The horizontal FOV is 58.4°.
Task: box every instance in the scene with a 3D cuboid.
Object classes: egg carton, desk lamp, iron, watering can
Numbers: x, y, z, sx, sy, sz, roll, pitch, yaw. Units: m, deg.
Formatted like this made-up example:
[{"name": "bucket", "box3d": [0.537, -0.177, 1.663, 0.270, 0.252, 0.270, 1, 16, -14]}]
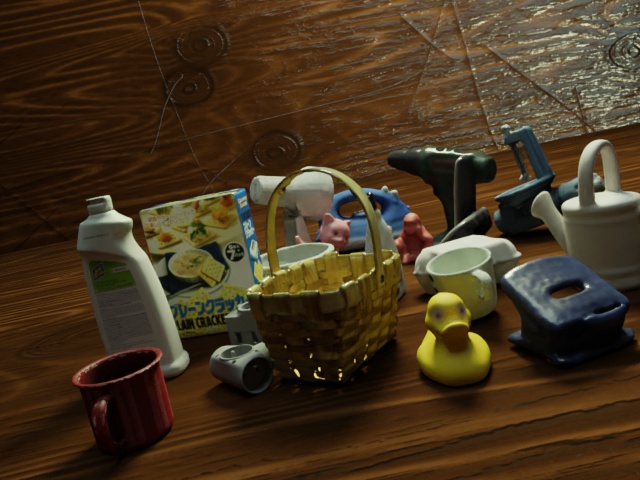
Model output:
[{"name": "egg carton", "box3d": [0.224, 0.039, 0.878, 0.150, 0.069, 0.107, -15, 11, -18]}, {"name": "desk lamp", "box3d": [-0.063, -0.046, 1.247, 0.204, 0.214, 0.117, -19, 13, -33]}, {"name": "iron", "box3d": [0.107, -0.060, 1.336, 0.258, 0.141, 0.118, -11, 11, 1]}, {"name": "watering can", "box3d": [0.371, -0.036, 0.771, 0.172, 0.194, 0.101, -5, 12, 31]}]

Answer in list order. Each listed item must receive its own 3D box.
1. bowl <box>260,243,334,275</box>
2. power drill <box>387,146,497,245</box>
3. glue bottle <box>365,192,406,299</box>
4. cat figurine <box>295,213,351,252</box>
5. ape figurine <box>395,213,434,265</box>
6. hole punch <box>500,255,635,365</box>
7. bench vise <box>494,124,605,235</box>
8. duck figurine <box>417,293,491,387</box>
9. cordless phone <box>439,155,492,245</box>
[{"name": "bowl", "box3d": [-0.049, 0.061, 1.047, 0.167, 0.075, 0.167, -11, 10, 2]}, {"name": "power drill", "box3d": [0.249, -0.092, 1.167, 0.228, 0.208, 0.076, -3, 13, 38]}, {"name": "glue bottle", "box3d": [0.093, 0.010, 0.887, 0.037, 0.173, 0.078, -5, 12, 31]}, {"name": "cat figurine", "box3d": [0.011, 0.004, 1.165, 0.128, 0.118, 0.067, -13, 11, -7]}, {"name": "ape figurine", "box3d": [0.180, -0.006, 1.107, 0.077, 0.092, 0.076, -6, 12, 30]}, {"name": "hole punch", "box3d": [0.263, 0.070, 0.611, 0.109, 0.091, 0.101, -15, 11, -17]}, {"name": "bench vise", "box3d": [0.430, -0.123, 1.103, 0.206, 0.220, 0.122, -7, 12, 24]}, {"name": "duck figurine", "box3d": [0.138, 0.097, 0.615, 0.077, 0.086, 0.104, -12, 10, 1]}, {"name": "cordless phone", "box3d": [0.248, -0.054, 1.026, 0.093, 0.185, 0.148, -5, 12, 31]}]
